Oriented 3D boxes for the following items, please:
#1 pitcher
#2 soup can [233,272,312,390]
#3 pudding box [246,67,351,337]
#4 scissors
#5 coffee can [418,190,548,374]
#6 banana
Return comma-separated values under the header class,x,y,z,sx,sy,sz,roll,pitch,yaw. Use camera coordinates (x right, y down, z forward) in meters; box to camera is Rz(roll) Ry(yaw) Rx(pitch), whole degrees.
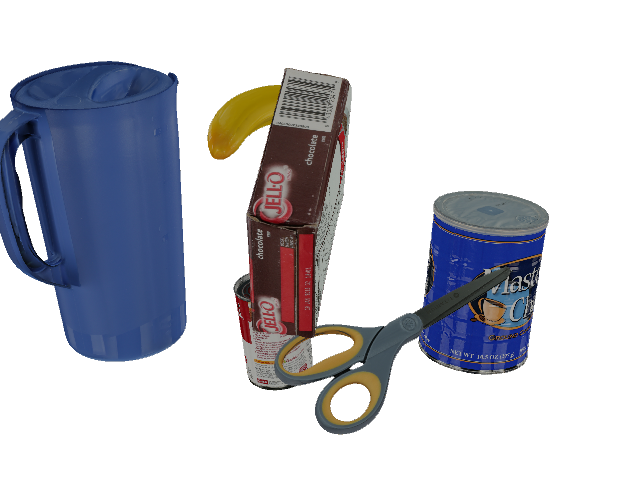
class,x,y,z,sx,sy,sz,roll,pitch,yaw
pitcher,-0.185,-0.020,0.901,0.149,0.243,0.145,-5,25,-5
soup can,-0.045,0.087,1.050,0.068,0.102,0.068,-6,25,2
pudding box,-0.011,-0.020,0.559,0.039,0.113,0.090,9,-41,5
scissors,0.066,0.084,0.807,0.201,0.096,0.016,-14,-29,-8
coffee can,0.147,0.037,0.977,0.103,0.140,0.103,4,21,-2
banana,-0.050,-0.118,1.020,0.070,0.037,0.197,42,34,23
